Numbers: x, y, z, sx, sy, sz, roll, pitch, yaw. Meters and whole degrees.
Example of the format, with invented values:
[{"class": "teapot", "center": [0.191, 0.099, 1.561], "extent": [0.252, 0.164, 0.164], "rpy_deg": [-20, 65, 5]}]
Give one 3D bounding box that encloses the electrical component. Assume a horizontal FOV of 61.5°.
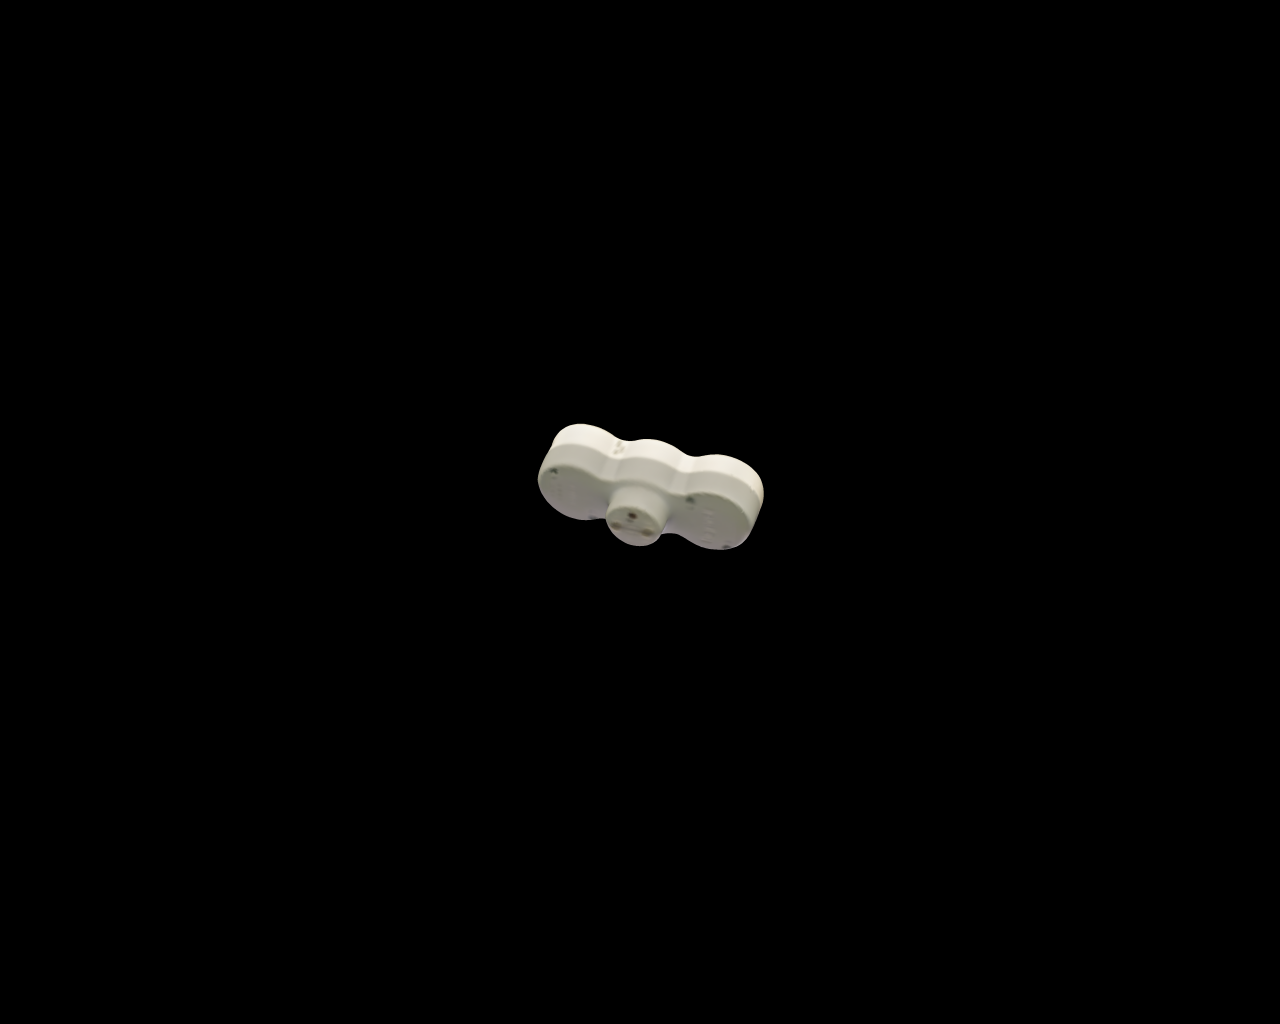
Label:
[{"class": "electrical component", "center": [0.001, -0.003, 0.650], "extent": [0.138, 0.052, 0.074], "rpy_deg": [13, 47, 12]}]
